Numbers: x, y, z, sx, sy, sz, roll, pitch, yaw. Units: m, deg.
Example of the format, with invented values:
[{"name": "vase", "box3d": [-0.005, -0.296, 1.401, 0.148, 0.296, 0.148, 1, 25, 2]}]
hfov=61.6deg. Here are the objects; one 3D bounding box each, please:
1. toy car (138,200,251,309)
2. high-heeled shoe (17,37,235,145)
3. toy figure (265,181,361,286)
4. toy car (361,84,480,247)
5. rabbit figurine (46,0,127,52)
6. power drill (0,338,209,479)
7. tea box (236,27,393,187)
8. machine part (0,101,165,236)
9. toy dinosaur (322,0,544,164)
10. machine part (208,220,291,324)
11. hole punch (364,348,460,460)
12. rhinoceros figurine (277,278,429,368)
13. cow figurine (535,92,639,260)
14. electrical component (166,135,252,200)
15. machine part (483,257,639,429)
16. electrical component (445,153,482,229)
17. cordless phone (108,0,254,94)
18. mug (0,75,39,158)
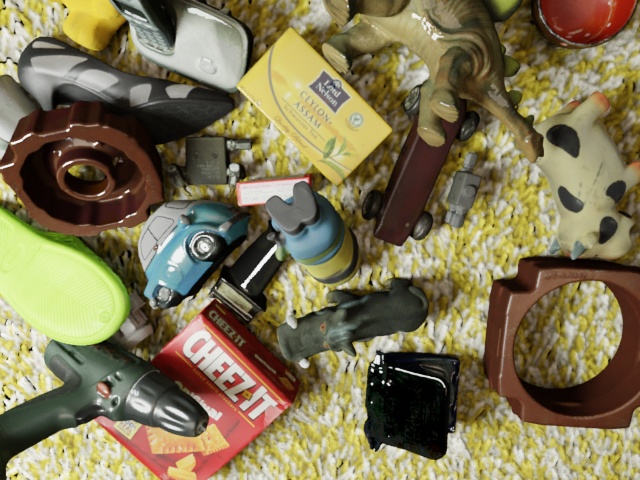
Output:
[{"name": "toy car", "box3d": [-0.168, 0.004, 0.668, 0.103, 0.109, 0.161, 45, 106, 2]}, {"name": "high-heeled shoe", "box3d": [-0.239, -0.198, 0.668, 0.249, 0.086, 0.145, -9, 67, -14]}, {"name": "toy figure", "box3d": [-0.005, -0.001, 0.625, 0.082, 0.180, 0.089, -6, 73, 13]}, {"name": "toy car", "box3d": [0.120, -0.091, 0.664, 0.089, 0.053, 0.202, 19, 99, -18]}, {"name": "rabbit figurine", "box3d": [-0.259, -0.302, 0.581, 0.162, 0.173, 0.122, -26, 86, 10]}, {"name": "power drill", "box3d": [-0.267, 0.195, 0.585, 0.232, 0.207, 0.085, 26, 134, 30]}, {"name": "tea box", "box3d": [-0.005, -0.157, 0.651, 0.169, 0.068, 0.098, 43, 98, -4]}, {"name": "machine part", "box3d": [-0.273, -0.081, 0.634, 0.179, 0.056, 0.179, -7, 139, -6]}, {"name": "toy dinosaur", "box3d": [0.090, -0.268, 0.592, 0.471, 0.105, 0.198, 45, 72, -1]}, {"name": "machine part", "box3d": [-0.084, 0.041, 0.696, 0.084, 0.039, 0.139, 37, 111, 5]}, {"name": "hole punch", "box3d": [0.124, 0.207, 0.704, 0.116, 0.092, 0.142, 7, 103, 30]}, {"name": "rhinoceros figurine", "box3d": [0.042, 0.105, 0.669, 0.190, 0.112, 0.073, -14, 101, -4]}, {"name": "cow figurine", "box3d": [0.317, -0.061, 0.647, 0.127, 0.085, 0.194, -32, 99, 0]}, {"name": "electrical component", "box3d": [-0.139, -0.093, 0.677, 0.102, 0.045, 0.078, 5, 101, 1]}, {"name": "machine part", "box3d": [0.316, 0.125, 0.675, 0.202, 0.087, 0.200, 3, 99, 3]}, {"name": "electrical component", "box3d": [0.178, -0.062, 0.661, 0.021, 0.063, 0.094, 17, 98, 0]}, {"name": "cordless phone", "box3d": [-0.150, -0.235, 0.586, 0.147, 0.184, 0.088, 23, 94, -2]}, {"name": "mug", "box3d": [-0.373, -0.134, 0.652, 0.081, 0.110, 0.107, -40, 109, 2]}]
